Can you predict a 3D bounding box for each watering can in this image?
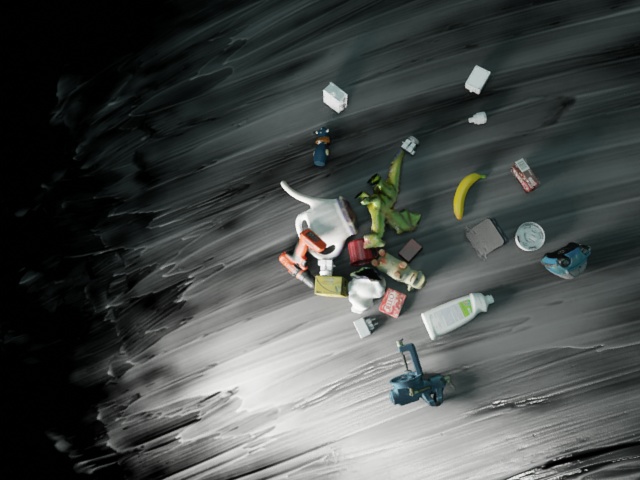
[{"bbox_3d":[0.006,-0.097,1.926,0.224,0.104,0.347,-24,93,5],"label":"watering can"}]

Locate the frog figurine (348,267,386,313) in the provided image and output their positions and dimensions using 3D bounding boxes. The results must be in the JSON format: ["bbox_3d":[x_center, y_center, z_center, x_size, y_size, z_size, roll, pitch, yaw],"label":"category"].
[{"bbox_3d":[0.168,0.186,1.871,0.137,0.125,0.156,3,116,2],"label":"frog figurine"}]

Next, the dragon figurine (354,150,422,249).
[{"bbox_3d":[0.273,-0.134,1.912,0.242,0.121,0.416,45,68,-7],"label":"dragon figurine"}]
